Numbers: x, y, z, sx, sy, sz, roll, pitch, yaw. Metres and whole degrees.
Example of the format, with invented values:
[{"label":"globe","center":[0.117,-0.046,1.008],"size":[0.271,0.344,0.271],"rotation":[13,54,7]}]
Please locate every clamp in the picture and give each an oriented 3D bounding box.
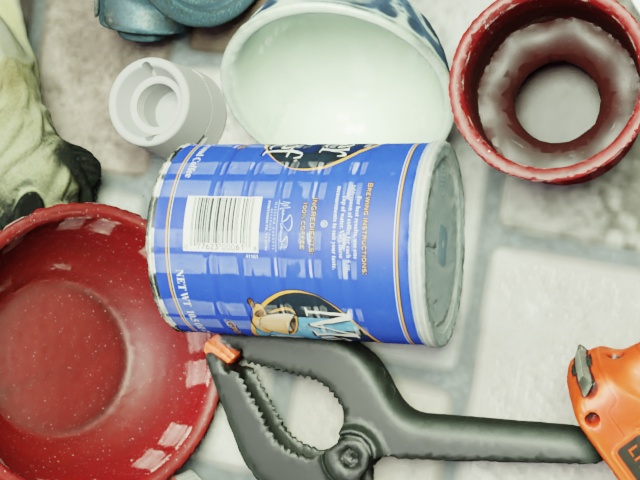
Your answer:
[{"label":"clamp","center":[0.020,0.124,0.568],"size":[0.210,0.036,0.164],"rotation":[30,96,15]}]

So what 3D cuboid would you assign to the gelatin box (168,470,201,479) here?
[{"label":"gelatin box","center":[-0.070,0.186,0.597],"size":[0.089,0.030,0.073],"rotation":[42,99,16]}]

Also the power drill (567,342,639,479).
[{"label":"power drill","center":[0.223,0.068,0.482],"size":[0.188,0.057,0.184],"rotation":[-35,97,16]}]

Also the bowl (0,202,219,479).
[{"label":"bowl","center":[-0.134,0.063,0.583],"size":[0.055,0.161,0.162],"rotation":[-14,81,53]}]

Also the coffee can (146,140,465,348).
[{"label":"coffee can","center":[-0.004,0.001,0.549],"size":[0.140,0.102,0.103],"rotation":[1,87,18]}]

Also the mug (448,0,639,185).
[{"label":"mug","center":[0.115,-0.082,0.527],"size":[0.093,0.081,0.117],"rotation":[-12,83,17]}]
